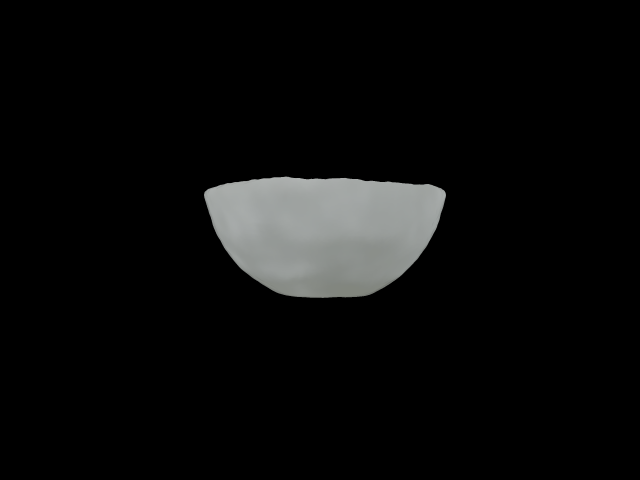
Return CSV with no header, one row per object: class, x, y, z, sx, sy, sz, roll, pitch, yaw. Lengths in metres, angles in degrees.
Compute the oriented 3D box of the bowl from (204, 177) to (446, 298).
bowl,0.004,0.001,0.400,0.167,0.075,0.167,0,0,0
